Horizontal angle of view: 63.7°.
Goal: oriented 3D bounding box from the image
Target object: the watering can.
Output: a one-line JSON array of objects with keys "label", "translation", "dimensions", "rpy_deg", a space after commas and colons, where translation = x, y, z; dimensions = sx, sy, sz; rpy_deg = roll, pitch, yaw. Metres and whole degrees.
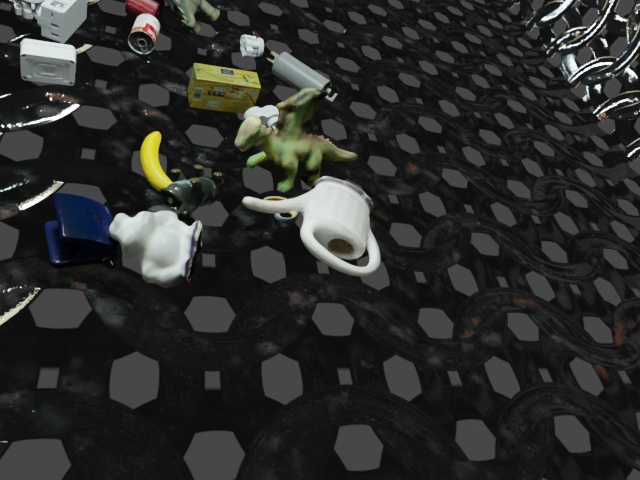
[{"label": "watering can", "translation": [0.003, -0.058, 1.143], "dimensions": [0.345, 0.102, 0.230], "rpy_deg": [33, 44, -18]}]

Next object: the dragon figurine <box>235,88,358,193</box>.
[{"label": "dragon figurine", "translation": [-0.034, -0.249, 1.227], "dimensions": [0.414, 0.237, 0.124], "rpy_deg": [-20, 58, -36]}]

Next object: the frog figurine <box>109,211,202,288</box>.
[{"label": "frog figurine", "translation": [-0.301, 0.012, 0.942], "dimensions": [0.159, 0.137, 0.123], "rpy_deg": [11, 1, -3]}]
